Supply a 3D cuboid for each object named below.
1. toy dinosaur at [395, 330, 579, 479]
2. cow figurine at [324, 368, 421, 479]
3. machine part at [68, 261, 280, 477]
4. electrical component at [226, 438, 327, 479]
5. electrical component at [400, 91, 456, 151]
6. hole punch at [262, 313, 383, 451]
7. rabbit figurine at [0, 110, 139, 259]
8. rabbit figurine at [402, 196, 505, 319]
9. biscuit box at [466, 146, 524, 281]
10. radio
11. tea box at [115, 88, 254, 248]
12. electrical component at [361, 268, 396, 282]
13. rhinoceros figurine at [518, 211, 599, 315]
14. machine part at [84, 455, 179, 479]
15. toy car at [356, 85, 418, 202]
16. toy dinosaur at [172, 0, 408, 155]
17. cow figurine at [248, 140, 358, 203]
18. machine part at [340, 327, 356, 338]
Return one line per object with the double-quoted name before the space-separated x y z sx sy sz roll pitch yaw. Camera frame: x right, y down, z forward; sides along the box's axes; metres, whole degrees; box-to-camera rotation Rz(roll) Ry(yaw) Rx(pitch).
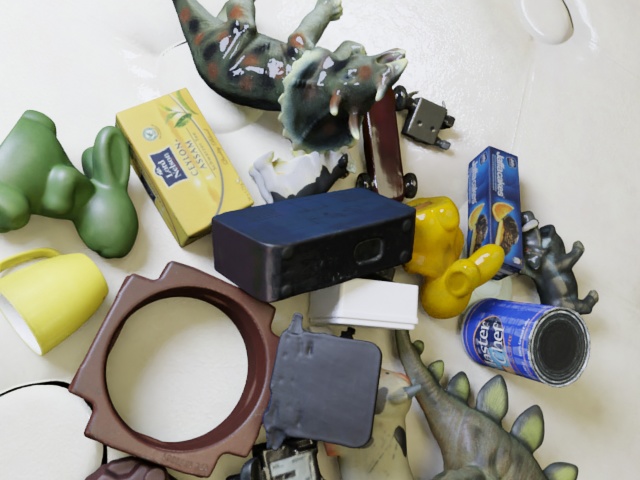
"toy dinosaur" 0.216 0.289 0.712 0.198 0.105 0.471 -37 90 -34
"cow figurine" 0.071 0.242 0.650 0.127 0.085 0.195 -13 79 2
"machine part" -0.152 0.141 0.601 0.201 0.087 0.201 27 68 -16
"electrical component" -0.053 0.275 0.627 0.119 0.048 0.075 -11 80 -24
"electrical component" 0.167 -0.192 0.851 0.102 0.045 0.078 13 100 -17
"hole punch" 0.004 0.157 0.588 0.116 0.092 0.142 10 83 5
"rabbit figurine" -0.279 -0.051 0.603 0.170 0.121 0.159 37 57 -30
"rabbit figurine" 0.171 0.029 0.746 0.122 0.162 0.173 -24 104 -39
"biscuit box" 0.268 -0.044 0.828 0.063 0.059 0.202 16 62 -17
"radio" -0.001 -0.002 0.646 0.229 0.131 0.073 -15 116 -33
"tea box" -0.169 -0.089 0.665 0.098 0.068 0.169 -32 91 -27
"electrical component" 0.073 0.044 0.733 0.094 0.063 0.021 27 67 -15
"rhinoceros figurine" 0.359 0.043 0.855 0.112 0.073 0.190 -20 86 -16
"machine part" -0.194 0.320 0.551 0.179 0.056 0.179 5 76 -22
"toy car" 0.090 -0.147 0.798 0.089 0.053 0.202 -5 82 -13
"toy dinosaur" -0.078 -0.231 0.690 0.405 0.131 0.192 20 67 17
"cow figurine" -0.007 -0.092 0.734 0.167 0.068 0.098 -25 92 -23
"machine part" -0.005 0.169 0.661 0.139 0.084 0.039 -39 64 -19
